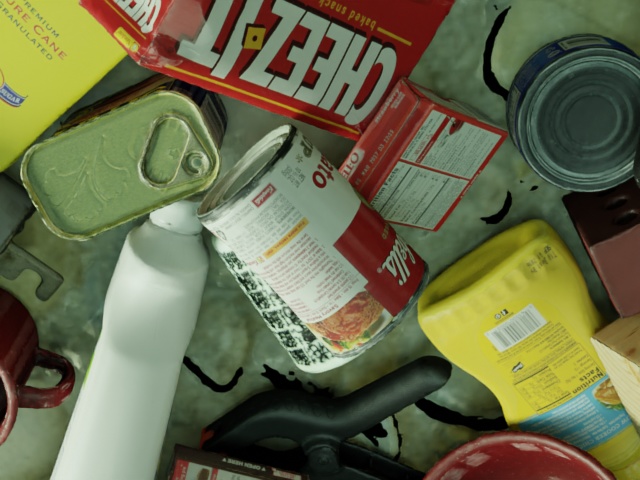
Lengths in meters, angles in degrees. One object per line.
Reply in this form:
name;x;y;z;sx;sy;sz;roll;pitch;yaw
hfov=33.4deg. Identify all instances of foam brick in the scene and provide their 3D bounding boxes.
foam brick;0.178;-0.001;0.608;0.053;0.078;0.051;-25;110;10

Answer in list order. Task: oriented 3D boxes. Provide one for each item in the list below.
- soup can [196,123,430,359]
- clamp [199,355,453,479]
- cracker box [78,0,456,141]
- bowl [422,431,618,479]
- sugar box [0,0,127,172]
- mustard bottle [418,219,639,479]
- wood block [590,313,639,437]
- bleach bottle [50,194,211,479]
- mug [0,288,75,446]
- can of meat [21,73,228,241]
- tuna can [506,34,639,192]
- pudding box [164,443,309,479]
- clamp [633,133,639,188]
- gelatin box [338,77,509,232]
soup can;-0.004;0.001;0.534;0.068;0.068;0.102;-40;106;14
clamp;0.010;0.137;0.684;0.171;0.039;0.120;-10;112;13
cracker box;0.011;-0.164;0.507;0.163;0.072;0.214;13;116;-47
bowl;0.130;0.196;0.640;0.162;0.055;0.162;-7;77;33
sugar box;-0.143;-0.128;0.578;0.176;0.048;0.093;-40;105;15
mustard bottle;0.151;0.084;0.651;0.096;0.058;0.191;-36;107;16
wood block;0.271;0.046;0.590;0.206;0.090;0.091;-32;109;-6
bleach bottle;-0.113;0.093;0.625;0.068;0.102;0.251;15;103;-10
mug;-0.205;0.076;0.639;0.117;0.081;0.093;6;111;-2
can of meat;-0.102;-0.052;0.587;0.102;0.084;0.057;-22;109;9
tuna can;0.150;-0.071;0.604;0.086;0.033;0.086;0;111;0
pudding box;-0.061;0.180;0.679;0.090;0.039;0.114;14;136;-6
clamp;0.203;-0.135;0.561;0.164;0.036;0.210;-31;102;-7
gelatin box;0.055;-0.045;0.591;0.030;0.089;0.073;46;111;32
